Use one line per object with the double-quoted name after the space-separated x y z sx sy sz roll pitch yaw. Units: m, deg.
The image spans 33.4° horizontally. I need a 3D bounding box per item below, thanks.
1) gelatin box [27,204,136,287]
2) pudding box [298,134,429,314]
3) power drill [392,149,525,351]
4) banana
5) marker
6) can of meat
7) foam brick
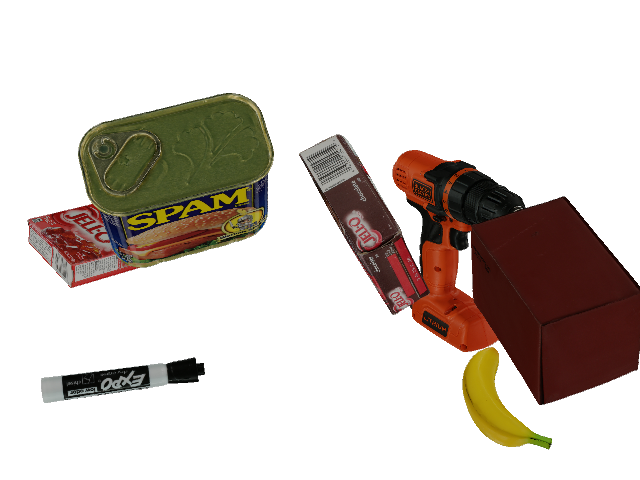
-0.220 0.002 0.995 0.073 0.030 0.089 -17 40 -36 "gelatin box"
0.033 -0.012 0.795 0.039 0.113 0.090 -28 -37 1 "pudding box"
0.142 0.013 1.068 0.057 0.188 0.185 -16 26 -24 "power drill"
0.196 0.179 1.213 0.069 0.037 0.198 10 25 -15 "banana"
-0.148 0.104 0.803 0.121 0.020 0.020 -7 1 -10 "marker"
-0.079 -0.031 0.607 0.102 0.057 0.084 -15 -21 -9 "can of meat"
0.109 0.026 0.499 0.051 0.053 0.078 -16 40 -8 "foam brick"
